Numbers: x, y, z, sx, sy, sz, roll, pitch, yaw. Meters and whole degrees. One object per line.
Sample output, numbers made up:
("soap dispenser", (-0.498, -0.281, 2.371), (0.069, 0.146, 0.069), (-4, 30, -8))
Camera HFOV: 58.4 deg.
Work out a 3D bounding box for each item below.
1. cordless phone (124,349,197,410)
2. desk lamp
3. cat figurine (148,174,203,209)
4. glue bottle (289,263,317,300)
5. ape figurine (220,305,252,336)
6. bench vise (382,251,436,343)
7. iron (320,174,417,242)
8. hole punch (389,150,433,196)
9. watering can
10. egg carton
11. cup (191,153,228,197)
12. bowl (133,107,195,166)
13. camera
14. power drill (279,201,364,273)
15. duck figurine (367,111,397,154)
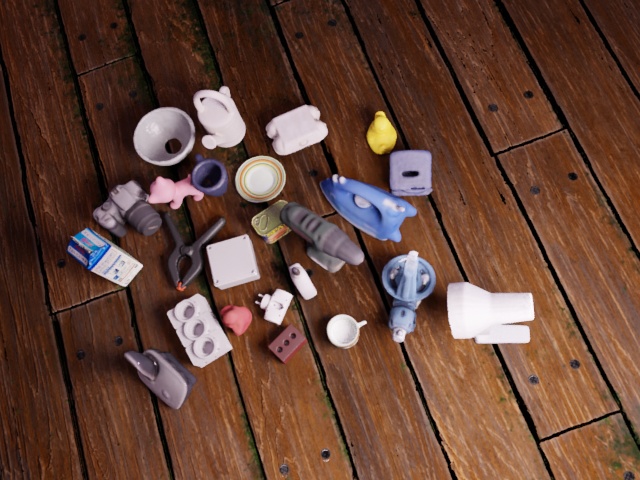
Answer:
("cordless phone", (-0.369, 0.308, 1.292), (0.147, 0.185, 0.094), (35, 80, 15))
("desk lamp", (0.370, 0.159, 1.244), (0.203, 0.214, 0.118), (-2, 73, 6))
("cat figurine", (-0.375, -0.132, 1.461), (0.128, 0.118, 0.067), (-24, 72, -1))
("glue bottle", (-0.047, 0.087, 1.331), (0.037, 0.173, 0.078), (-30, 72, -3))
("ape figurine", (-0.204, 0.187, 1.360), (0.076, 0.092, 0.078), (-18, 72, 1))
("bench vise", (0.203, 0.116, 1.272), (0.121, 0.220, 0.207), (-8, 73, 4))
("iron", (0.102, -0.103, 1.389), (0.258, 0.141, 0.119), (28, 78, 13))
("hole punch", (0.226, -0.165, 1.422), (0.108, 0.091, 0.101), (-2, 73, 6))
("watering can", (-0.260, -0.316, 1.464), (0.101, 0.194, 0.173), (-14, 72, 2))
("egg carton", (-0.060, -0.286, 1.500), (0.150, 0.069, 0.107), (-25, 72, -2))
("cup", (-0.281, -0.160, 1.471), (0.092, 0.095, 0.117), (-31, 73, -4))
("bowl", (-0.404, -0.265, 1.526), (0.167, 0.075, 0.167), (-2, 73, 6))
("camera", (-0.484, -0.066, 1.461), (0.136, 0.101, 0.143), (42, 81, 16))
("power drill", (0.012, 0.005, 1.331), (0.229, 0.208, 0.076), (35, 80, 15))
("duck figurine", (0.157, -0.279, 1.466), (0.077, 0.086, 0.104), (-5, 73, 5))
